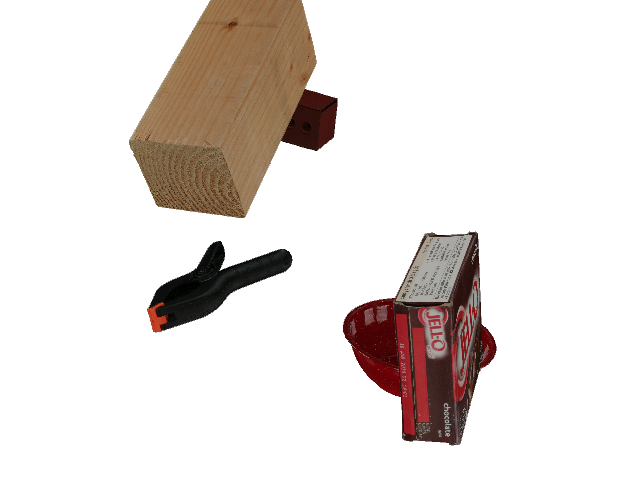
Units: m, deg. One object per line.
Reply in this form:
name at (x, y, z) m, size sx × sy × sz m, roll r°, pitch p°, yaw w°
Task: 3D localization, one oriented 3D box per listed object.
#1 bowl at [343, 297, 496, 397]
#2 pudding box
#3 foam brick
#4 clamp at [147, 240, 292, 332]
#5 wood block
bowl at (0.101, 0.121, 1.126) m, size 0.162 × 0.055 × 0.162 m, roll 5°, pitch 24°, yaw -3°
pudding box at (0.073, 0.055, 0.641) m, size 0.039 × 0.090 × 0.113 m, roll 1°, pitch 22°, yaw 14°
foam brick at (-0.025, -0.148, 1.273) m, size 0.078 × 0.053 × 0.051 m, roll 17°, pitch 32°, yaw 20°
clamp at (-0.112, 0.047, 1.152) m, size 0.120 × 0.039 × 0.171 m, roll -5°, pitch 26°, yaw 35°
wood block at (-0.083, -0.130, 0.976) m, size 0.091 × 0.206 × 0.090 m, roll 8°, pitch -37°, yaw 20°
